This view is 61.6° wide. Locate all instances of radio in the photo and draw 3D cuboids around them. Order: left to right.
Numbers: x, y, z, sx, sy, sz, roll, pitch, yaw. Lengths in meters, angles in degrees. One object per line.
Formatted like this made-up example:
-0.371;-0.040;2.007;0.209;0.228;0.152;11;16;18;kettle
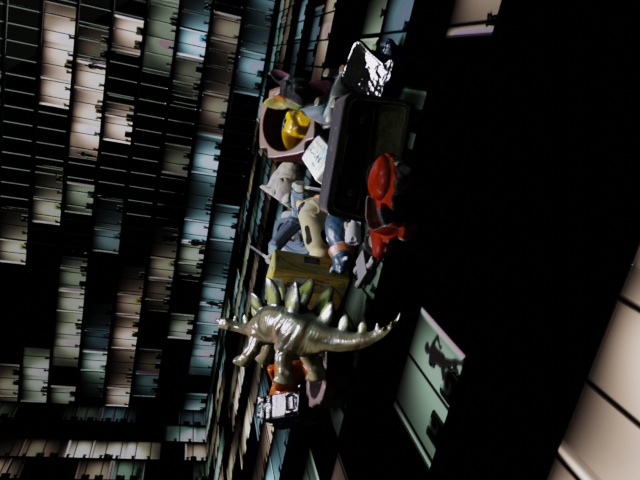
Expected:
0.079;-0.147;0.980;0.073;0.131;0.229;-153;72;-76;radio

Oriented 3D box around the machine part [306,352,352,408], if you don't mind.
0.016;0.271;1.144;0.179;0.056;0.179;-171;90;-76;machine part

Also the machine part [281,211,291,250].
-0.084;0.003;1.598;0.079;0.079;0.243;144;133;-69;machine part

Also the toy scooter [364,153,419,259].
0.121;-0.054;0.894;0.135;0.075;0.183;-157;73;-74;toy scooter

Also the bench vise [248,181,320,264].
-0.072;-0.032;1.412;0.240;0.129;0.223;-50;-19;-42;bench vise

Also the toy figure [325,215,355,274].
0.045;0.008;1.169;0.064;0.058;0.154;111;156;-52;toy figure

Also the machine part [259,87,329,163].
-0.067;-0.319;1.475;0.202;0.087;0.201;-3;84;38;machine part

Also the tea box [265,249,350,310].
-0.029;0.088;1.178;0.068;0.170;0.098;-97;22;-51;tea box

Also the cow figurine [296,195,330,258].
-0.003;-0.004;1.262;0.127;0.085;0.194;-118;18;-80;cow figurine

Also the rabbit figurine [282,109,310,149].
-0.085;-0.334;1.622;0.173;0.122;0.162;-55;-10;4;rabbit figurine

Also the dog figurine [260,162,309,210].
-0.067;-0.190;1.539;0.190;0.121;0.173;-54;34;2;dog figurine

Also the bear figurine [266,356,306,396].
-0.077;0.365;1.318;0.132;0.120;0.195;-113;32;-56;bear figurine

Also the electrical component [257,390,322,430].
-0.062;0.390;1.220;0.115;0.134;0.058;-16;55;26;electrical component

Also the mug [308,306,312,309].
-0.053;0.179;1.198;0.107;0.110;0.080;-51;-20;-38;mug

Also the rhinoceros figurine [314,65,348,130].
0.049;-0.299;1.209;0.073;0.112;0.190;6;85;45;rhinoceros figurine

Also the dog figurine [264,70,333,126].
-0.025;-0.340;1.296;0.192;0.219;0.108;-136;59;-70;dog figurine

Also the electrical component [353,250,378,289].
0.089;0.052;1.054;0.094;0.021;0.063;114;158;-47;electrical component

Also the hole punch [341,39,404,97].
0.117;-0.322;1.057;0.116;0.092;0.142;56;143;23;hole punch

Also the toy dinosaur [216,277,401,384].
-0.045;0.175;1.038;0.472;0.105;0.198;3;91;40;toy dinosaur
